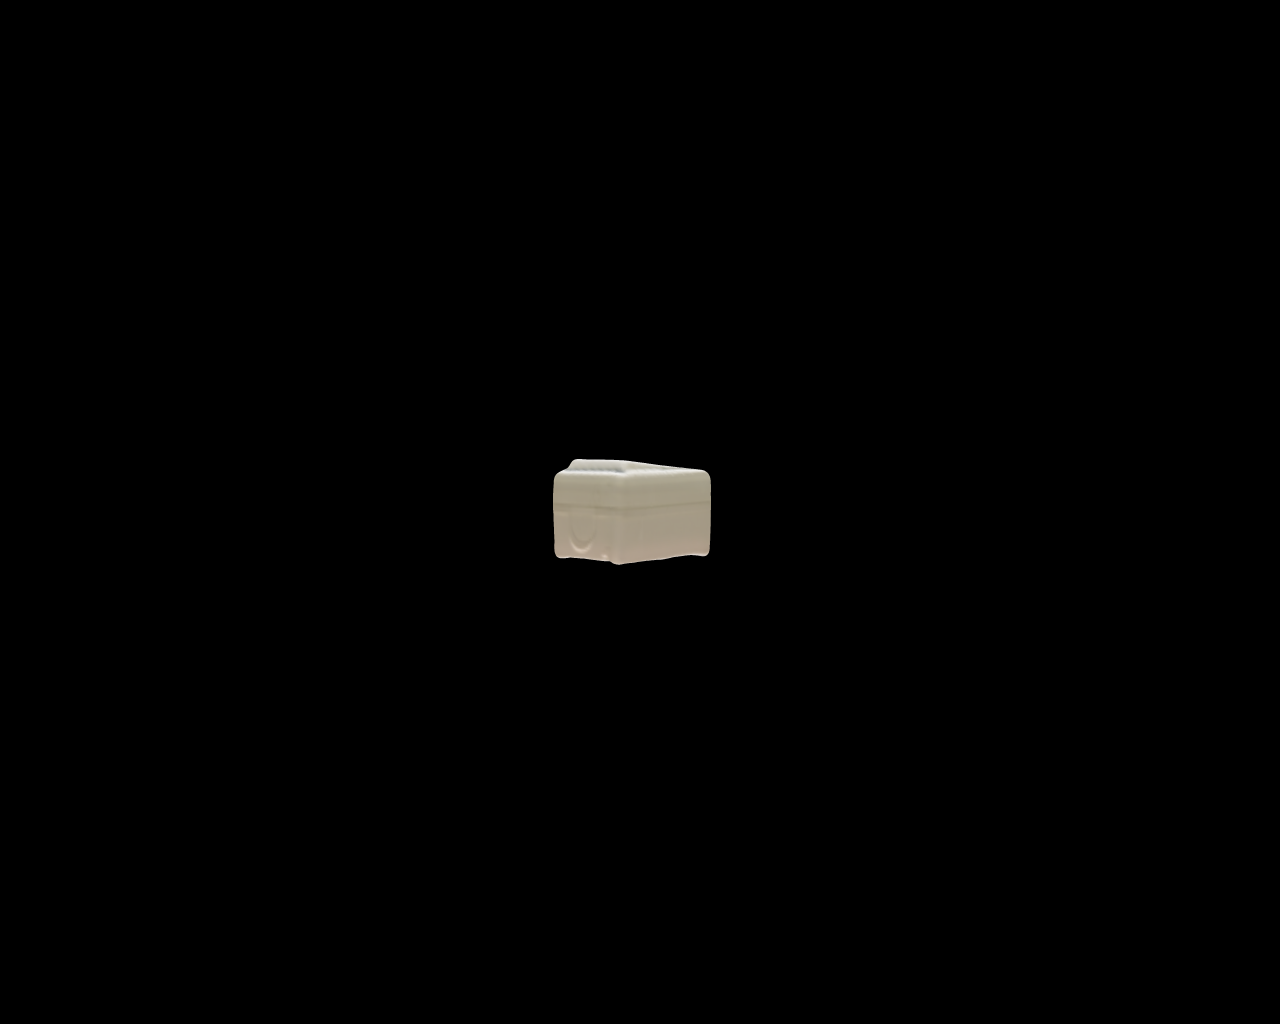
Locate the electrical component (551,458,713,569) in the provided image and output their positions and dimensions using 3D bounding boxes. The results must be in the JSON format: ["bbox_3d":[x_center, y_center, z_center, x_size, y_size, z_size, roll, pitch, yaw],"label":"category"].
[{"bbox_3d":[0.001,-0.003,0.650,0.096,0.061,0.062,-4,6,-43],"label":"electrical component"}]
